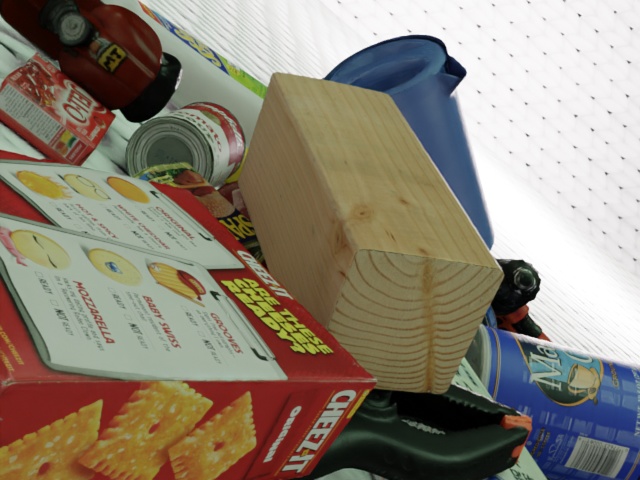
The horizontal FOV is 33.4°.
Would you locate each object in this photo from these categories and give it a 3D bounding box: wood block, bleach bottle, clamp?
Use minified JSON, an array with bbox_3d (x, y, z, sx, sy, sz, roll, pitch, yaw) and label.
[{"bbox_3d":[0.021,-0.012,0.650,0.090,0.091,0.206,8,31,-22],"label":"wood block"},{"bbox_3d":[-0.146,-0.174,1.007,0.250,0.068,0.102,35,15,-18],"label":"bleach bottle"},{"bbox_3d":[0.018,0.094,0.605,0.209,0.036,0.165,7,28,-22],"label":"clamp"}]

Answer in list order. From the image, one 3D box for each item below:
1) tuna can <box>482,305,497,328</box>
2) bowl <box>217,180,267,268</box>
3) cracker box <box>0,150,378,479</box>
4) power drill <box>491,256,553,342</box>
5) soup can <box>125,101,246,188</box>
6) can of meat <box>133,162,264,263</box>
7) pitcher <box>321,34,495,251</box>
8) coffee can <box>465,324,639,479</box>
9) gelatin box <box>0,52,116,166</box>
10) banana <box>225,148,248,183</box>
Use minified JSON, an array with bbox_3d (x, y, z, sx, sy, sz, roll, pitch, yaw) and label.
[{"bbox_3d":[0.106,0.077,0.908,0.086,0.086,0.033,45,17,7],"label":"tuna can"},{"bbox_3d":[-0.005,0.001,0.814,0.162,0.055,0.162,7,21,-3],"label":"bowl"},{"bbox_3d":[-0.101,0.034,0.466,0.164,0.072,0.213,44,19,32],"label":"cracker box"},{"bbox_3d":[0.202,0.092,0.968,0.187,0.057,0.184,48,-9,-1],"label":"power drill"},{"bbox_3d":[-0.101,-0.067,0.812,0.068,0.068,0.102,42,16,-2],"label":"soup can"},{"bbox_3d":[-0.086,-0.004,0.697,0.084,0.057,0.102,42,15,7],"label":"can of meat"},{"bbox_3d":[0.092,-0.081,1.117,0.149,0.145,0.243,48,-16,57],"label":"pitcher"},{"bbox_3d":[0.167,0.127,0.799,0.140,0.103,0.103,15,21,-8],"label":"coffee can"},{"bbox_3d":[-0.183,-0.089,0.736,0.073,0.030,0.089,39,16,-14],"label":"gelatin box"},{"bbox_3d":[-0.059,-0.057,0.961,0.070,0.037,0.197,25,-2,39],"label":"banana"}]
